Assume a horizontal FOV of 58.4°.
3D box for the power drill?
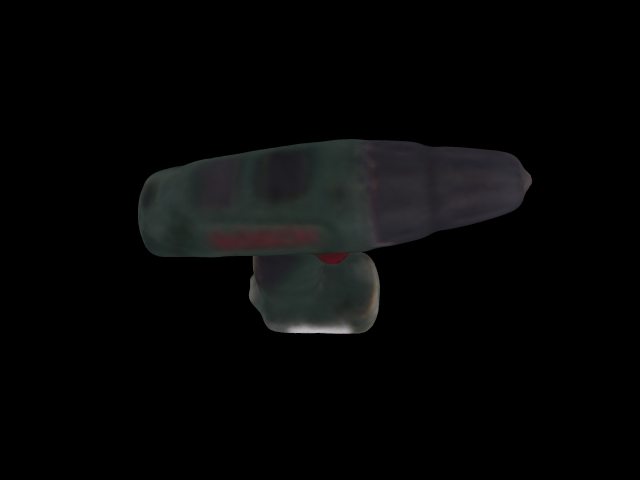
[{"bbox_3d":[0.004,0.001,0.400,0.229,0.208,0.075,0,65,0],"label":"power drill"}]
